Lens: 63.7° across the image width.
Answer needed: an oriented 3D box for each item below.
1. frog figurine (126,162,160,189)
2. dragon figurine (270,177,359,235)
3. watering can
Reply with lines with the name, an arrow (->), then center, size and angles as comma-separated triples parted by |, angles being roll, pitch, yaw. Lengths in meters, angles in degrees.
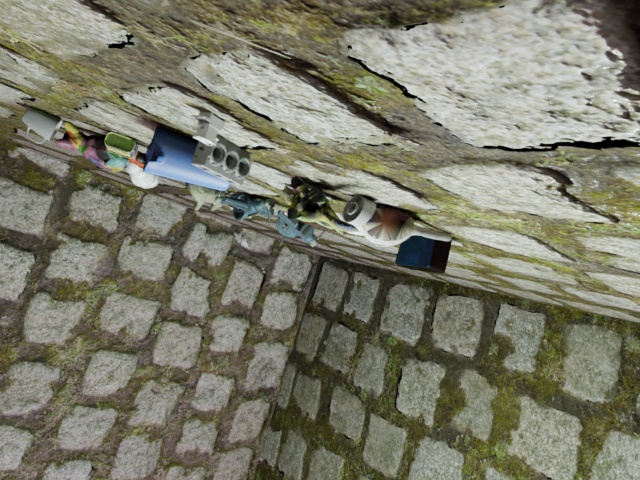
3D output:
frog figurine -> -0.735, -0.273, 2.113 | 0.138, 0.122, 0.160 | 36, -173, 5
dragon figurine -> 0.005, -0.080, 1.586 | 0.415, 0.122, 0.240 | 34, -176, 35
watering can -> 0.254, -0.035, 1.623 | 0.348, 0.105, 0.223 | 3, 172, 5
